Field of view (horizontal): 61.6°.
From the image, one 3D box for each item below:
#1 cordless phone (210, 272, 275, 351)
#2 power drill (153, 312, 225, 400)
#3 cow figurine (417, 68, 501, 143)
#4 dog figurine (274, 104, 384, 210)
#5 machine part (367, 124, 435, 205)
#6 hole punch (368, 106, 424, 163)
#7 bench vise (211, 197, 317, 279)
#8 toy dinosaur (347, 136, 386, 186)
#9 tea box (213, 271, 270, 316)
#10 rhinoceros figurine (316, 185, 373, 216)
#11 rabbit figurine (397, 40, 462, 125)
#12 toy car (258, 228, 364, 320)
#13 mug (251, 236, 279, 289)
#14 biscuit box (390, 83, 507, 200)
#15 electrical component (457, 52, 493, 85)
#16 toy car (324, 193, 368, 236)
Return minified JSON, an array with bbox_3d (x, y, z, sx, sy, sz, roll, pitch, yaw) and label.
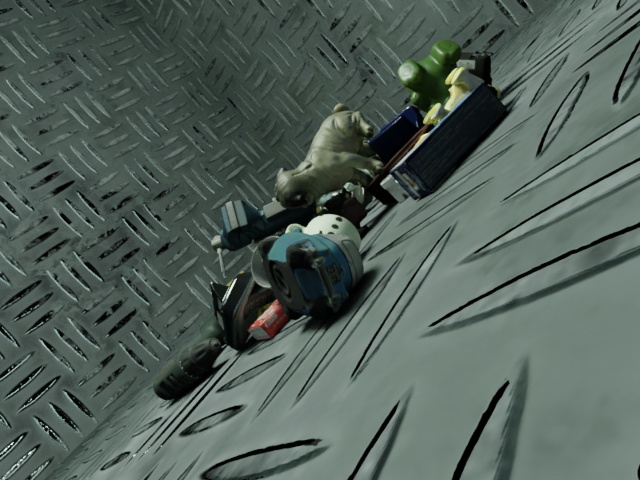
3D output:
[{"bbox_3d":[-0.092,0.104,0.944,0.184,0.089,0.146,-21,-33,-21],"label":"cordless phone"},{"bbox_3d":[-0.231,0.219,1.087,0.232,0.086,0.207,-44,11,29],"label":"power drill"},{"bbox_3d":[0.230,-0.199,0.912,0.167,0.098,0.068,-62,6,9],"label":"cow figurine"},{"bbox_3d":[-0.004,-0.152,0.969,0.190,0.172,0.121,-14,-20,-21],"label":"dog figurine"},{"bbox_3d":[0.167,-0.143,1.026,0.179,0.056,0.179,-46,3,3],"label":"machine part"},{"bbox_3d":[0.182,-0.212,1.167,0.142,0.115,0.092,-37,2,36],"label":"hole punch"},{"bbox_3d":[-0.092,-0.004,1.083,0.224,0.129,0.240,-34,-32,2],"label":"bench vise"},{"bbox_3d":[0.130,-0.186,1.331,0.405,0.192,0.131,-120,34,-68],"label":"toy dinosaur"},{"bbox_3d":[-0.157,0.126,1.113,0.068,0.098,0.169,-42,3,-3],"label":"tea box"},{"bbox_3d":[0.034,-0.078,1.225,0.190,0.112,0.073,-18,61,45],"label":"rhinoceros figurine"},{"bbox_3d":[0.237,-0.258,1.017,0.121,0.170,0.159,-26,-33,-2],"label":"rabbit figurine"},{"bbox_3d":[-0.002,0.032,0.645,0.103,0.109,0.162,-26,6,-24],"label":"toy car"},{"bbox_3d":[-0.035,0.046,0.842,0.107,0.110,0.080,17,-88,-53],"label":"mug"},{"bbox_3d":[0.197,-0.150,0.813,0.203,0.063,0.059,-44,4,-19],"label":"biscuit box"},{"bbox_3d":[0.289,-0.316,1.098,0.058,0.115,0.134,-40,-43,-43],"label":"electrical component"},{"bbox_3d":[-0.002,-0.003,0.969,0.202,0.089,0.053,-39,-4,17],"label":"toy car"}]
